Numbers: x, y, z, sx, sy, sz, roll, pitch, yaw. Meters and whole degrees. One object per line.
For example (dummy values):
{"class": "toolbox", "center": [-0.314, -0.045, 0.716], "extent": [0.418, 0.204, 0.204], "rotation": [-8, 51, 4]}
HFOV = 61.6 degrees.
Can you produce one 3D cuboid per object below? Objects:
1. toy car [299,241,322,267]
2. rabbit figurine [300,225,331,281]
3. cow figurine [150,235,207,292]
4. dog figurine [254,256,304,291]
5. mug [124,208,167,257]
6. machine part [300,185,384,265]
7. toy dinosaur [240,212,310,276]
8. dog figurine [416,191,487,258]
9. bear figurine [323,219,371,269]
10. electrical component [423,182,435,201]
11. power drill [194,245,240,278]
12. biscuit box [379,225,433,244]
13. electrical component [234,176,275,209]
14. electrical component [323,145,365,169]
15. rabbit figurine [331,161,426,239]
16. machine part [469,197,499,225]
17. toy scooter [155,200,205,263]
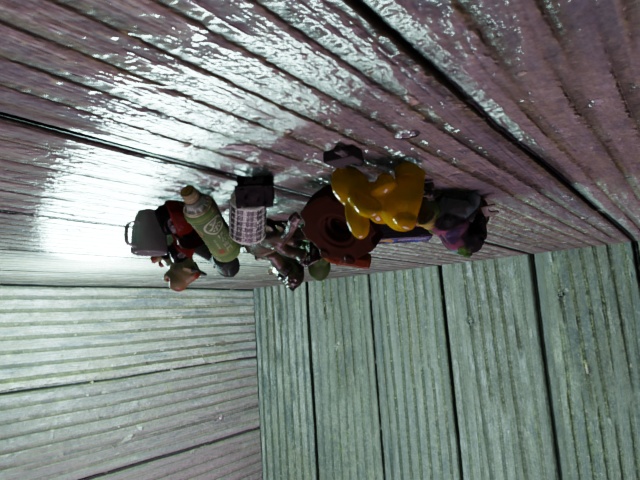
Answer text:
{"class": "toy car", "center": [-0.003, -0.004, 1.403], "extent": [0.089, 0.053, 0.202], "rotation": [-27, -158, 29]}
{"class": "rabbit figurine", "center": [0.004, 0.032, 1.562], "extent": [0.121, 0.170, 0.159], "rotation": [-3, 172, -8]}
{"class": "cow figurine", "center": [-0.352, 0.034, 1.340], "extent": [0.127, 0.195, 0.085], "rotation": [-7, 161, 11]}
{"class": "dog figurine", "center": [-0.083, 0.056, 1.627], "extent": [0.191, 0.172, 0.121], "rotation": [21, 166, 49]}
{"class": "mug", "center": [-0.410, -0.020, 1.254], "extent": [0.081, 0.107, 0.109], "rotation": [-12, 164, 37]}
{"class": "machine part", "center": [0.043, -0.032, 1.119], "extent": [0.179, 0.179, 0.056], "rotation": [-10, -150, 36]}
{"class": "toy dinosaur", "center": [-0.144, -0.002, 1.351], "extent": [0.198, 0.105, 0.471], "rotation": [28, 157, -12]}
{"class": "dog figurine", "center": [0.287, -0.034, 1.280], "extent": [0.219, 0.191, 0.109], "rotation": [-17, -173, -36]}
{"class": "bear figurine", "center": [0.069, -0.012, 1.289], "extent": [0.132, 0.120, 0.196], "rotation": [-2, -163, 18]}
{"class": "electrical component", "center": [0.201, -0.103, 1.186], "extent": [0.102, 0.045, 0.078], "rotation": [-4, 169, 1]}
{"class": "power drill", "center": [-0.319, 0.040, 1.484], "extent": [0.207, 0.086, 0.232], "rotation": [33, 165, -5]}
{"class": "biscuit box", "center": [0.188, -0.025, 1.394], "extent": [0.203, 0.063, 0.059], "rotation": [-3, 167, -1]}
{"class": "electrical component", "center": [-0.123, -0.098, 1.042], "extent": [0.075, 0.047, 0.119], "rotation": [-2, -159, 1]}
{"class": "electrical component", "center": [0.038, -0.143, 0.930], "extent": [0.063, 0.021, 0.094], "rotation": [-8, 171, 29]}
{"class": "rabbit figurine", "center": [0.097, -0.076, 1.007], "extent": [0.173, 0.162, 0.121], "rotation": [23, 140, -2]}
{"class": "machine part", "center": [0.355, -0.062, 1.420], "extent": [0.079, 0.079, 0.243], "rotation": [5, 169, -44]}
{"class": "toy scooter", "center": [-0.293, -0.031, 1.226], "extent": [0.135, 0.075, 0.183], "rotation": [-23, 142, -17]}
